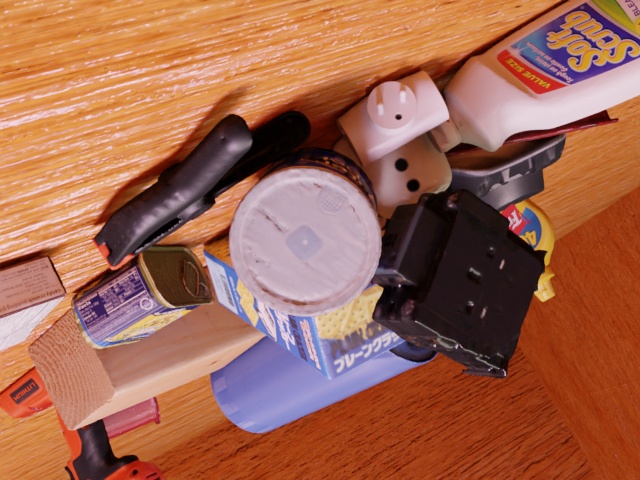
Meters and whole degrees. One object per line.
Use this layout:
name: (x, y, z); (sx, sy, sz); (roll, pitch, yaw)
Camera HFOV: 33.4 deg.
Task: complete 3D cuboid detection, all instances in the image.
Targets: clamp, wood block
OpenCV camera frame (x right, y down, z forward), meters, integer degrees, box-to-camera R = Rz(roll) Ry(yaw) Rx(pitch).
clamp: (-0.082, -0.038, 0.733); (0.172, 0.039, 0.120); (-33, 170, 30)
wood block: (-0.163, 0.099, 1.036); (0.091, 0.090, 0.205); (-38, 167, 37)

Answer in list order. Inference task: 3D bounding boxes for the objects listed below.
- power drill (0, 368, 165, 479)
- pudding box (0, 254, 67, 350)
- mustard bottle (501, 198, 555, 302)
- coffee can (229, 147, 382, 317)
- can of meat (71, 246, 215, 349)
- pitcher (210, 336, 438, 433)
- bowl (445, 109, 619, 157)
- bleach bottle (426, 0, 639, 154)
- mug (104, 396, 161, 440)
power drill: (-0.261, 0.226, 1.109); (0.185, 0.188, 0.057); (-36, 169, 27)
pudding box: (-0.244, 0.056, 0.741); (0.113, 0.039, 0.090); (-23, 168, -43)
mustard bottle: (0.220, -0.014, 1.259); (0.096, 0.192, 0.058); (-33, 170, 17)
coffee can: (-0.007, -0.011, 0.780); (0.103, 0.103, 0.140); (-31, -172, 7)
can of meat: (-0.152, 0.050, 0.916); (0.084, 0.057, 0.102); (-31, 170, 18)
pitcher: (0.003, 0.108, 1.125); (0.149, 0.145, 0.243); (22, 138, -39)
bowl: (0.179, -0.115, 0.952); (0.162, 0.055, 0.162); (-11, -178, 0)
bleach bottle: (0.203, -0.136, 0.857); (0.251, 0.102, 0.068); (-29, 161, -1)
mug: (-0.250, 0.188, 1.280); (0.081, 0.093, 0.117); (-20, -156, -21)
